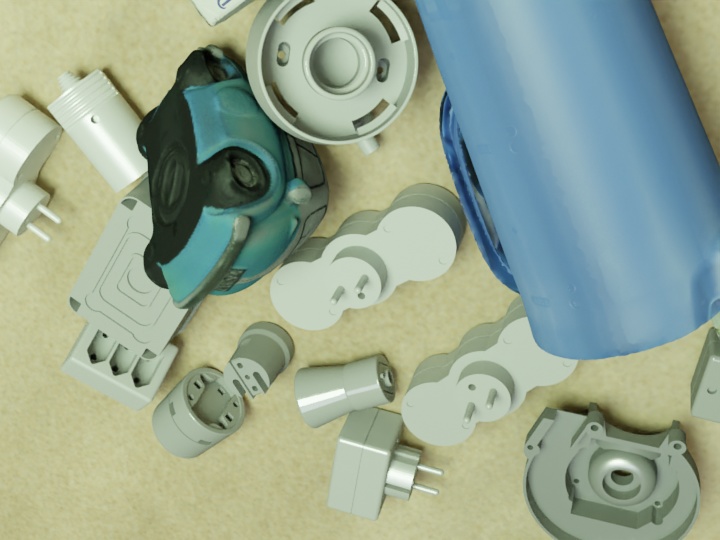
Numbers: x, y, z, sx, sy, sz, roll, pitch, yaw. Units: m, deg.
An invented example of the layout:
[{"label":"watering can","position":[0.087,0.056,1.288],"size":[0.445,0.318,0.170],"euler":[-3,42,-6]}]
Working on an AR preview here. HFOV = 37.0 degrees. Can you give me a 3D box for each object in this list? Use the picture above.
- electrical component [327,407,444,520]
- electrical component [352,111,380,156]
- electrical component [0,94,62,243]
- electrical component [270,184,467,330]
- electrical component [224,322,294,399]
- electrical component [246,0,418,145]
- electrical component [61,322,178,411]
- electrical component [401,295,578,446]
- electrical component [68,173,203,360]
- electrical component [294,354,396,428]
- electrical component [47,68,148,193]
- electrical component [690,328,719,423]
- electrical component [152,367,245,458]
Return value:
[{"label":"electrical component","position":[0.022,0.143,0.776],"size":[0.077,0.047,0.065],"euler":[15,120,9]},{"label":"electrical component","position":[-0.008,-0.099,0.664],"size":[0.035,0.035,0.061],"euler":[-24,110,26]},{"label":"electrical component","position":[-0.243,-0.049,0.751],"size":[0.074,0.052,0.138],"euler":[37,121,-4]},{"label":"electrical component","position":[0.000,0.000,0.691],"size":[0.138,0.073,0.052],"euler":[-26,107,27]},{"label":"electrical component","position":[-0.073,0.065,0.764],"size":[0.040,0.046,0.040],"euler":[7,119,13]},{"label":"electrical component","position":[-0.015,-0.120,0.617],"size":[0.099,0.064,0.099],"euler":[-2,102,-8]},{"label":"electrical component","position":[-0.183,0.070,0.797],"size":[0.066,0.047,0.077],"euler":[31,152,-14]},{"label":"electrical component","position":[0.083,0.074,0.705],"size":[0.138,0.073,0.052],"euler":[-37,102,30]},{"label":"electrical component","position":[-0.139,-0.005,0.740],"size":[0.078,0.057,0.113],"euler":[35,122,-3]},{"label":"electrical component","position":[-0.008,0.083,0.758],"size":[0.065,0.044,0.044],"euler":[-16,111,19]},{"label":"electrical component","position":[-0.170,-0.096,0.709],"size":[0.043,0.043,0.081],"euler":[-30,105,28]},{"label":"electrical component","position":[0.250,0.082,0.657],"size":[0.083,0.075,0.047],"euler":[14,120,10]},{"label":"electrical component","position":[-0.121,0.107,0.798],"size":[0.055,0.055,0.047],"euler":[44,124,-9]}]
